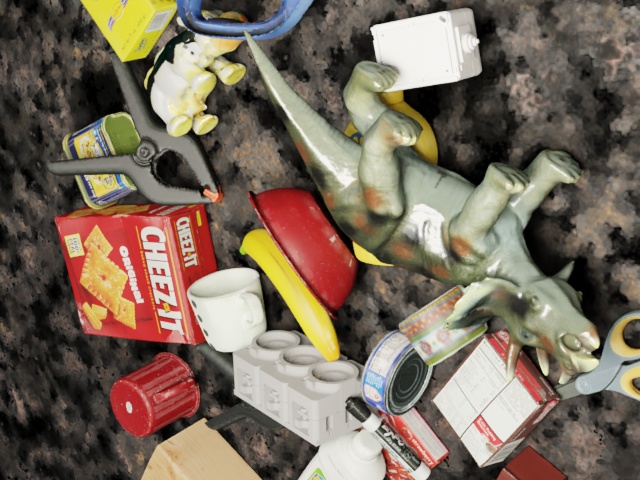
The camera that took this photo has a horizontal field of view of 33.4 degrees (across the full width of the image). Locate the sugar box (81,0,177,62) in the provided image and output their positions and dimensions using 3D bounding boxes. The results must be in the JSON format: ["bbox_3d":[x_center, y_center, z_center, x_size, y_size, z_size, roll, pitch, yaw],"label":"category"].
[{"bbox_3d":[-0.241,-0.303,1.227,0.176,0.048,0.093,53,132,9],"label":"sugar box"}]

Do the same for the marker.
[{"bbox_3d":[0.069,0.206,1.112,0.121,0.020,0.020,46,135,-13],"label":"marker"}]

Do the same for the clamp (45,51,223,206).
[{"bbox_3d":[-0.200,-0.113,1.245,0.210,0.036,0.164,26,97,7],"label":"clamp"}]

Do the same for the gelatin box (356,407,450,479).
[{"bbox_3d":[0.087,0.219,1.164,0.089,0.030,0.073,51,132,12],"label":"gelatin box"}]

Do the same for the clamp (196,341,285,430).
[{"bbox_3d":[-0.085,0.177,1.289,0.172,0.039,0.120,-4,109,35],"label":"clamp"}]

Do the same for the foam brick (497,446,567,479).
[{"bbox_3d":[0.201,0.258,1.068,0.053,0.051,0.078,39,128,22],"label":"foam brick"}]

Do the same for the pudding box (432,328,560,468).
[{"bbox_3d":[0.171,0.157,1.053,0.090,0.039,0.114,55,132,27],"label":"pudding box"}]

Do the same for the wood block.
[{"bbox_3d":[-0.122,0.341,1.351,0.206,0.090,0.090,43,130,19],"label":"wood block"}]

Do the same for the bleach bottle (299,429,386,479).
[{"bbox_3d":[0.020,0.295,1.205,0.103,0.067,0.251,46,138,19],"label":"bleach bottle"}]

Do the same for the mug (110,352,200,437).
[{"bbox_3d":[-0.208,0.200,1.374,0.117,0.081,0.093,-19,94,43],"label":"mug"}]

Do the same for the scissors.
[{"bbox_3d":[0.251,0.115,0.992,0.202,0.016,0.096,-8,99,43],"label":"scissors"}]

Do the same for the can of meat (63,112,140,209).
[{"bbox_3d":[-0.259,-0.099,1.316,0.084,0.057,0.102,-19,94,41],"label":"can of meat"}]

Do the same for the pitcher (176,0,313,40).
[{"bbox_3d":[-0.041,-0.281,1.010,0.243,0.144,0.149,14,145,33],"label":"pitcher"}]

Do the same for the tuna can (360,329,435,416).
[{"bbox_3d":[0.081,0.137,1.097,0.034,0.085,0.086,24,121,35],"label":"tuna can"}]

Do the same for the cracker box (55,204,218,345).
[{"bbox_3d":[-0.225,0.040,1.332,0.214,0.071,0.164,1,108,40],"label":"cracker box"}]

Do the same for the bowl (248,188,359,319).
[{"bbox_3d":[-0.007,0.001,1.105,0.055,0.162,0.162,-34,82,4],"label":"bowl"}]

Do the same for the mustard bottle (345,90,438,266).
[{"bbox_3d":[0.070,-0.072,1.043,0.096,0.058,0.191,3,109,35],"label":"mustard bottle"}]

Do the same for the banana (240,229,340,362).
[{"bbox_3d":[-0.034,0.047,1.168,0.198,0.037,0.069,51,165,35],"label":"banana"}]
